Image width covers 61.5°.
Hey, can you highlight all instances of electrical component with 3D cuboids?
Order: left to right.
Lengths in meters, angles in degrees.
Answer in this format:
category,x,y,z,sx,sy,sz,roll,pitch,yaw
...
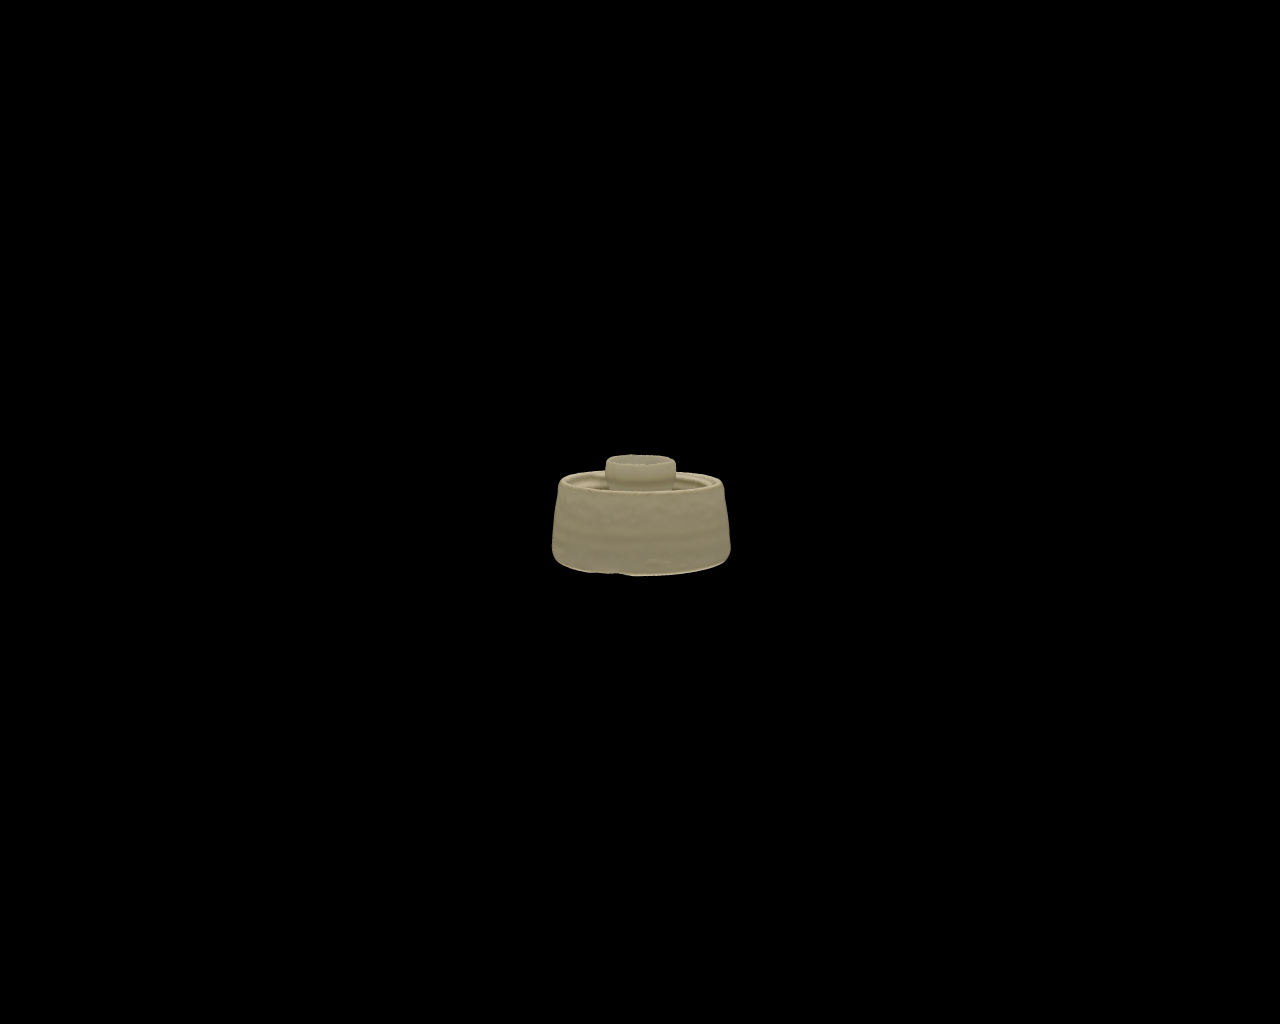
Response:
category,x,y,z,sx,sy,sz,roll,pitch,yaw
electrical component,0.001,-0.003,0.650,0.108,0.060,0.108,0,10,0
